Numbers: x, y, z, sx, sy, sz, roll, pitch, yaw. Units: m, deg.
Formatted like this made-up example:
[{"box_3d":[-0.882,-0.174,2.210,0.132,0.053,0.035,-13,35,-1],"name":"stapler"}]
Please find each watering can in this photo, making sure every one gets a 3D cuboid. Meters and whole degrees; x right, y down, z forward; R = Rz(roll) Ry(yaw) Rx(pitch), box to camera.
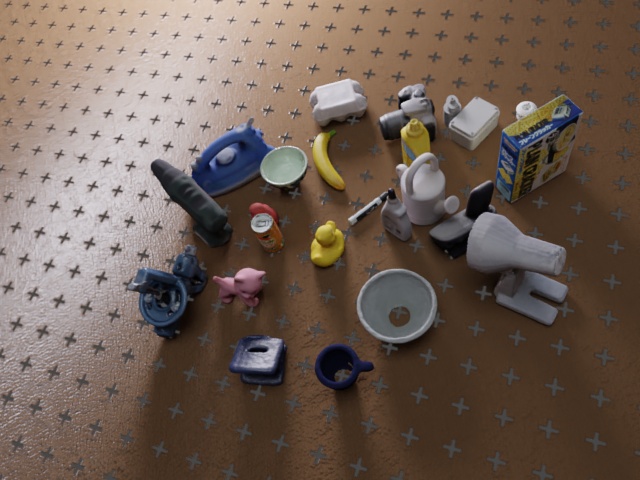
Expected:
[{"box_3d":[0.237,-0.119,1.281,0.172,0.194,0.101,21,68,22],"name":"watering can"}]

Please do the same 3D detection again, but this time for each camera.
[{"box_3d":[0.215,-0.317,1.446,0.136,0.101,0.143,-15,60,4],"name":"camera"}]

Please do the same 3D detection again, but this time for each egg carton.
[{"box_3d":[0.048,-0.367,1.527,0.150,0.069,0.107,-15,60,4],"name":"egg carton"}]

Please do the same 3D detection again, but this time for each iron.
[{"box_3d":[-0.247,-0.209,1.464,0.258,0.142,0.118,-35,61,-7],"name":"iron"}]

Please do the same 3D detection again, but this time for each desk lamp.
[{"box_3d":[0.398,0.051,1.143,0.202,0.214,0.118,24,70,23],"name":"desk lamp"}]

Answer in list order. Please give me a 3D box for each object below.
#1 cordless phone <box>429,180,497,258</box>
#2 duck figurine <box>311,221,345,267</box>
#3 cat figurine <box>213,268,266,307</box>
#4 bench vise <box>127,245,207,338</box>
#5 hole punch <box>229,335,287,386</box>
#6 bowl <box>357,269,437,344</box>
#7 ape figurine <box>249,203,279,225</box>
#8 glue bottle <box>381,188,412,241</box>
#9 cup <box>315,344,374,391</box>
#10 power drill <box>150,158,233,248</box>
[{"box_3d":[0.311,-0.056,1.236,0.147,0.185,0.094,-32,60,-6],"name":"cordless phone"},{"box_3d":[0.012,0.005,1.325,0.077,0.086,0.105,19,68,21],"name":"duck figurine"},{"box_3d":[-0.180,0.099,1.297,0.127,0.118,0.067,5,63,15],"name":"cat figurine"},{"box_3d":[-0.351,0.093,1.278,0.121,0.220,0.207,-2,62,12],"name":"bench vise"},{"box_3d":[-0.132,0.250,1.221,0.108,0.091,0.101,0,62,12],"name":"hole punch"},{"box_3d":[0.165,0.150,1.220,0.167,0.075,0.167,-5,61,10],"name":"bowl"},{"box_3d":[-0.144,-0.061,1.390,0.076,0.092,0.078,4,63,14],"name":"ape figurine"},{"box_3d":[0.167,-0.064,1.278,0.078,0.173,0.037,39,76,27],"name":"glue bottle"},{"box_3d":[0.055,0.268,1.169,0.117,0.095,0.091,-4,61,10],"name":"cup"},{"box_3d":[-0.294,-0.077,1.364,0.229,0.209,0.076,38,75,27],"name":"power drill"}]
